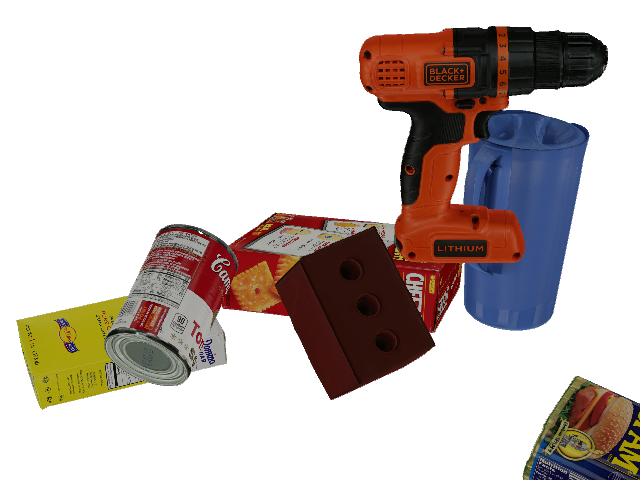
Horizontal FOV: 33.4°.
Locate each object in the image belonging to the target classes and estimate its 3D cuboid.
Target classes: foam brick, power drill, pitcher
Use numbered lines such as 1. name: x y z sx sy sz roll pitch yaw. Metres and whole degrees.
1. foam brick: 0.018 0.042 0.604 0.052 0.078 0.051 -23 -9 -26
2. power drill: 0.125 -0.075 0.832 0.184 0.188 0.057 1 27 8
3. pitcher: 0.222 -0.019 1.234 0.149 0.243 0.145 -1 25 -5

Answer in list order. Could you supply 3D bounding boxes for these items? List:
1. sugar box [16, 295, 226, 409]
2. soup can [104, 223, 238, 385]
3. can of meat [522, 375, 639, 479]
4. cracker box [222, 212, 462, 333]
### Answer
1. sugar box: -0.184 0.094 0.992 0.176 0.048 0.093 -15 36 -17
2. soup can: -0.110 0.047 0.790 0.068 0.102 0.068 14 -37 10
3. can of meat: 0.209 0.156 0.792 0.084 0.057 0.101 24 41 24
4. cracker box: 0.027 0.030 1.081 0.214 0.072 0.164 6 15 15
